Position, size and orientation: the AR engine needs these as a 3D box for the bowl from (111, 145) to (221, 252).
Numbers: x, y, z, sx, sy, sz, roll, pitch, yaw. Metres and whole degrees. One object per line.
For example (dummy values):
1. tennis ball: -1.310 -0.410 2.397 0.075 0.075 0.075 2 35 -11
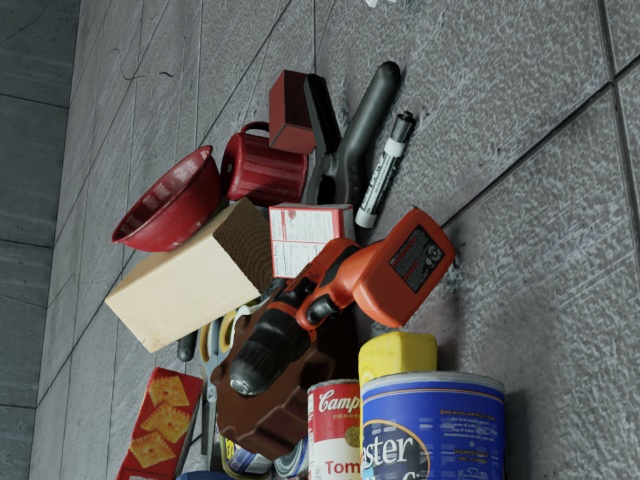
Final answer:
1. bowl: -0.168 -0.037 1.247 0.162 0.055 0.162 -39 17 14

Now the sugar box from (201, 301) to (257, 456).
1. sugar box: -0.111 0.169 1.308 0.093 0.048 0.176 136 136 -55

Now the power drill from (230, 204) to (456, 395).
1. power drill: 0.015 0.051 0.903 0.188 0.057 0.184 -23 24 54

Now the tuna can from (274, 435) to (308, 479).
1. tuna can: -0.018 0.197 1.069 0.086 0.033 0.086 -170 90 -69

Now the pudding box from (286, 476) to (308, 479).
1. pudding box: -0.030 0.286 1.053 0.114 0.039 0.090 140 136 -59

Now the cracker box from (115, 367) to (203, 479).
1. cracker box: -0.207 0.287 1.284 0.213 0.072 0.164 -76 2 -48

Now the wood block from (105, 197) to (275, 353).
1. wood block: -0.145 0.044 1.261 0.207 0.091 0.090 -29 17 38

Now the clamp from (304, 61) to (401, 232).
1. clamp: 0.016 -0.081 1.097 0.165 0.036 0.210 21 103 61

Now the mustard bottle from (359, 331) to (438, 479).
1. mustard bottle: 0.061 0.174 0.843 0.096 0.058 0.191 132 142 -64

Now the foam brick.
1. foam brick: -0.027 -0.147 1.223 0.051 0.053 0.078 132 143 -55

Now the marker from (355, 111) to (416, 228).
1. marker: 0.062 -0.067 1.005 0.020 0.020 0.121 -113 38 -55

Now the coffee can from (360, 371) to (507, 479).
1. coffee can: 0.079 0.171 0.736 0.103 0.102 0.140 140 136 -59

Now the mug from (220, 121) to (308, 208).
1. mug: -0.069 -0.091 1.267 0.093 0.081 0.117 133 142 -55

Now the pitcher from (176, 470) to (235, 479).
1. pitcher: -0.132 0.382 1.172 0.149 0.144 0.243 20 95 57

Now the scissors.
1. scissors: -0.112 0.165 1.243 0.096 0.016 0.202 -40 45 38

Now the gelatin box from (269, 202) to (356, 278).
1. gelatin box: -0.007 0.001 1.056 0.089 0.030 0.073 3 102 36

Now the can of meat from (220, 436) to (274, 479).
1. can of meat: -0.069 0.199 1.171 0.084 0.057 0.102 -57 31 40

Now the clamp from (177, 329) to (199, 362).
1. clamp: -0.180 0.090 1.529 0.120 0.039 0.171 -131 54 -63

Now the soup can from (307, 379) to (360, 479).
1. soup can: 0.023 0.179 0.924 0.069 0.068 0.102 135 140 -56
